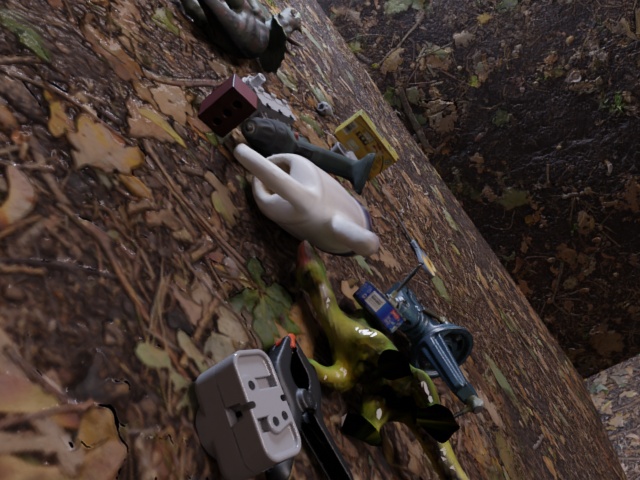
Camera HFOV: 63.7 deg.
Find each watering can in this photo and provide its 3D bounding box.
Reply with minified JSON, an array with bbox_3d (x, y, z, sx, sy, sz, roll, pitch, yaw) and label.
[{"bbox_3d":[0.002,-0.037,0.732,0.353,0.104,0.221,40,5,42],"label":"watering can"}]

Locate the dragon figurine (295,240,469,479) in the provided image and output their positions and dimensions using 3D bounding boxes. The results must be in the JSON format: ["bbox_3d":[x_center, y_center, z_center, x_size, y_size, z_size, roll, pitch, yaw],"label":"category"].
[{"bbox_3d":[0.091,0.173,0.706,0.407,0.121,0.246,51,13,-11],"label":"dragon figurine"}]
